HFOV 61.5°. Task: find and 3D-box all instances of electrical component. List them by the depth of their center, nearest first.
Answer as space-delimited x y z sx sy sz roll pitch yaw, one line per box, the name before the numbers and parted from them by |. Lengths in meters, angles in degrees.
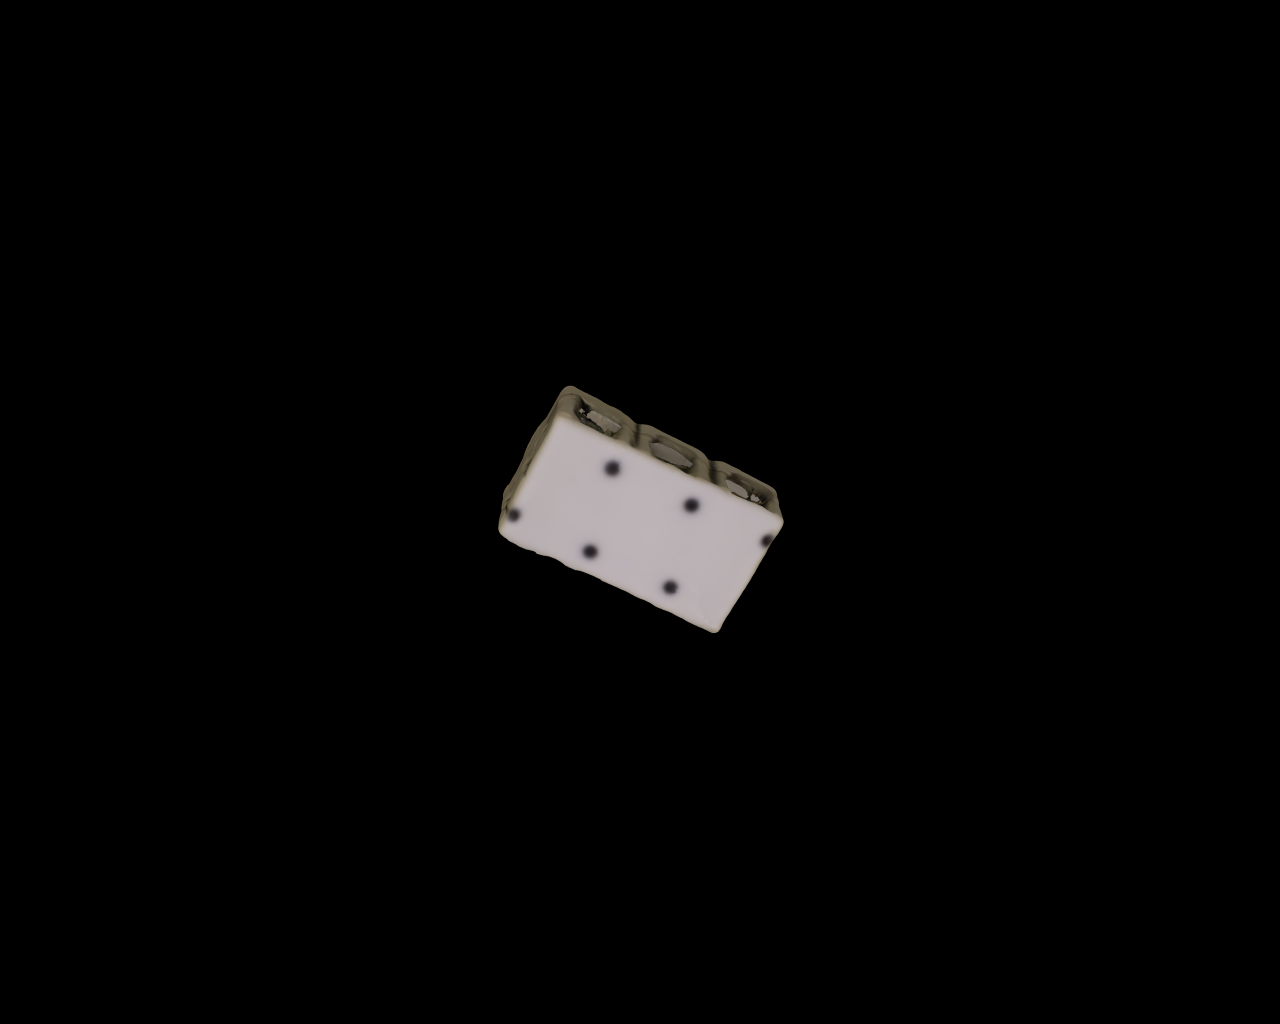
electrical component | 0.001 -0.003 0.650 0.150 0.089 0.062 26 21 -11
